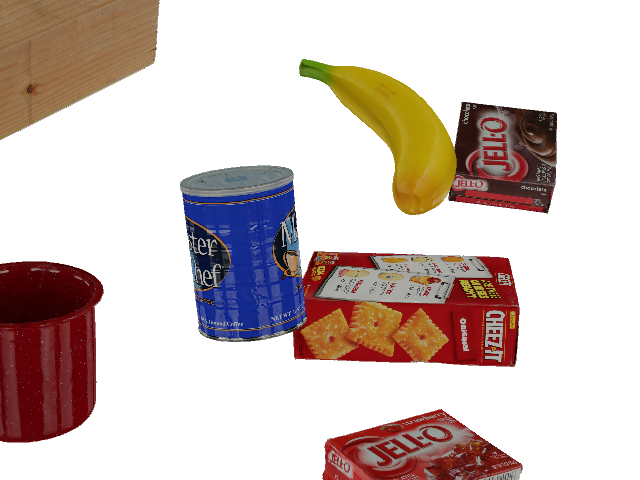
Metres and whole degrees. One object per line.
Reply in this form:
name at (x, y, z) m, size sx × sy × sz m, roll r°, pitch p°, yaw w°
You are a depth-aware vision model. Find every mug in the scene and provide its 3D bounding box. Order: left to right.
mug at (-0.182, 0.071, 0.631) m, size 0.093 × 0.081 × 0.117 m, roll 12°, pitch 23°, yaw 22°

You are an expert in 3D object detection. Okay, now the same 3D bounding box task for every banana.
banana at (0.046, -0.066, 0.673) m, size 0.069 × 0.037 × 0.198 m, roll -8°, pitch 32°, yaw -17°

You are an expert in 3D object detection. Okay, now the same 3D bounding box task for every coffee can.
coffee can at (-0.069, 0.010, 0.977) m, size 0.103 × 0.140 × 0.103 m, roll -5°, pitch 14°, yaw 1°

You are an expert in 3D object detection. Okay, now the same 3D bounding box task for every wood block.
wood block at (-0.241, -0.171, 0.916) m, size 0.090 × 0.091 × 0.205 m, roll 30°, pitch 43°, yaw 21°

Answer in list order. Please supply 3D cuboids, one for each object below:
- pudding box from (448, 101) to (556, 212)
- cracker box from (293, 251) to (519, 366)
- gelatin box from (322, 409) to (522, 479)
pudding box at (0.165, -0.077, 0.965) m, size 0.090 × 0.039 × 0.113 m, roll 8°, pitch 41°, yaw 6°
cracker box at (0.087, 0.068, 1.084) m, size 0.214 × 0.072 × 0.164 m, roll 2°, pitch 16°, yaw 6°
gelatin box at (0.057, 0.131, 0.607) m, size 0.089 × 0.030 × 0.073 m, roll -7°, pitch 22°, yaw -33°
